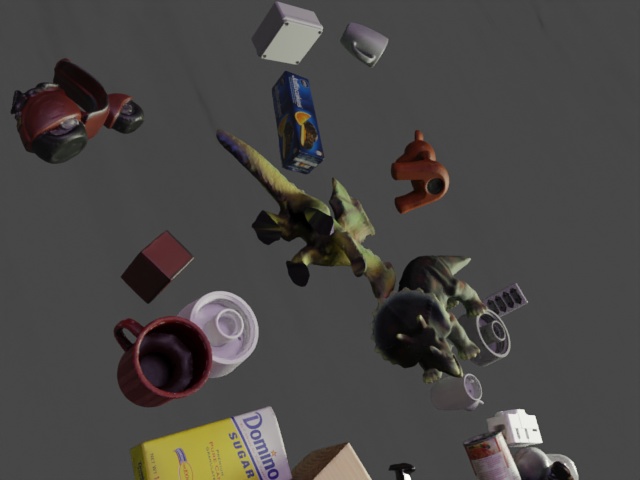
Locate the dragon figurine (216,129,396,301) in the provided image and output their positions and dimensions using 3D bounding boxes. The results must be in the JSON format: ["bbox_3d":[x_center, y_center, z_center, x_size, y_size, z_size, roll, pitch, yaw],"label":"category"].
[{"bbox_3d":[0.003,-0.046,0.907,0.410,0.121,0.246,54,26,1],"label":"dragon figurine"}]

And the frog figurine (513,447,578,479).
[{"bbox_3d":[0.397,0.430,0.909,0.138,0.122,0.159,50,6,10],"label":"frog figurine"}]
